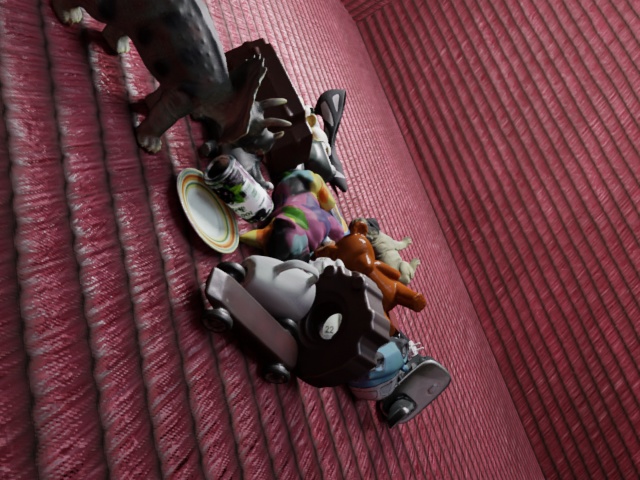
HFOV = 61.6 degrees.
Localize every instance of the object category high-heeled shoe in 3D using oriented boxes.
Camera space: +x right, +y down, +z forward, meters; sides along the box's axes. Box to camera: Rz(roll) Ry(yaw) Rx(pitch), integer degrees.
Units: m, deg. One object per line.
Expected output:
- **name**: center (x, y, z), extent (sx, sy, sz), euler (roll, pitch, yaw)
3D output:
- **high-heeled shoe**: center (0.053, -0.257, 1.382), extent (0.248, 0.145, 0.086), euler (60, 21, -8)

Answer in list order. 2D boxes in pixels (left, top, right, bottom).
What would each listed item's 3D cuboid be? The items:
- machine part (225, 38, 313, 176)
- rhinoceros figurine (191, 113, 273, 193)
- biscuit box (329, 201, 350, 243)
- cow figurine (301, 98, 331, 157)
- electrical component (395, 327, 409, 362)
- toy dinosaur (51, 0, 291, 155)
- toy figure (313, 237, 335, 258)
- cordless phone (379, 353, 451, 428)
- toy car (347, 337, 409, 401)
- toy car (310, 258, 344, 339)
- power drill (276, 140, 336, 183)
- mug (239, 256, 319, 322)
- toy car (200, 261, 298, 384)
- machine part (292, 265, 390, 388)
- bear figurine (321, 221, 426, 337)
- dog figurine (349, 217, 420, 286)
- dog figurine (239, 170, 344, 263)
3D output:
- **machine part**: center (-0.094, -0.227, 0.945), extent (0.201, 0.087, 0.201), euler (64, -10, 8)
- **rhinoceros figurine**: center (-0.139, -0.142, 0.868), extent (0.112, 0.073, 0.190), euler (40, 28, -71)
- **biscuit box**: center (0.031, -0.004, 1.140), extent (0.202, 0.059, 0.063), euler (65, 19, 1)
- **cow figurine**: center (-0.026, -0.271, 1.311), extent (0.167, 0.068, 0.098), euler (67, 14, -4)
- **electrical component**: center (0.148, 0.223, 1.149), extent (0.047, 0.075, 0.119), euler (53, 20, -28)
- **toy dinosaur**: center (-0.192, -0.258, 0.681), extent (0.404, 0.192, 0.131), euler (58, 19, -22)
- **toy figure**: center (0.000, -0.004, 1.064), extent (0.154, 0.064, 0.058), euler (64, -19, -17)
- **cordless phone**: center (0.173, 0.284, 1.000), extent (0.089, 0.146, 0.184), euler (48, 4, 13)
- **toy car**: center (0.097, 0.234, 0.963), extent (0.161, 0.109, 0.102), euler (-14, 96, -61)
- **toy car**: center (0.009, 0.101, 0.912), extent (0.202, 0.074, 0.056), euler (-92, -179, -48)
- **power drill**: center (-0.045, -0.168, 1.140), extent (0.207, 0.086, 0.232), euler (6, 61, -60)
- **mug**: center (-0.062, 0.062, 0.763), extent (0.107, 0.109, 0.081), euler (28, 45, -39)
- **toy car**: center (-0.091, 0.110, 0.697), extent (0.202, 0.053, 0.089), euler (51, 37, -40)
- **machine part**: center (0.015, 0.124, 0.785), extent (0.056, 0.179, 0.179), euler (38, 32, -46)
- **bear figurine**: center (0.100, 0.072, 1.034), extent (0.132, 0.120, 0.195), euler (41, -15, 54)
- **dog figurine**: center (0.148, 0.042, 1.365), extent (0.190, 0.121, 0.172), euler (22, 41, -43)
- **dog figurine**: center (-0.054, -0.037, 0.898), extent (0.219, 0.108, 0.191), euler (1, 67, -66)
